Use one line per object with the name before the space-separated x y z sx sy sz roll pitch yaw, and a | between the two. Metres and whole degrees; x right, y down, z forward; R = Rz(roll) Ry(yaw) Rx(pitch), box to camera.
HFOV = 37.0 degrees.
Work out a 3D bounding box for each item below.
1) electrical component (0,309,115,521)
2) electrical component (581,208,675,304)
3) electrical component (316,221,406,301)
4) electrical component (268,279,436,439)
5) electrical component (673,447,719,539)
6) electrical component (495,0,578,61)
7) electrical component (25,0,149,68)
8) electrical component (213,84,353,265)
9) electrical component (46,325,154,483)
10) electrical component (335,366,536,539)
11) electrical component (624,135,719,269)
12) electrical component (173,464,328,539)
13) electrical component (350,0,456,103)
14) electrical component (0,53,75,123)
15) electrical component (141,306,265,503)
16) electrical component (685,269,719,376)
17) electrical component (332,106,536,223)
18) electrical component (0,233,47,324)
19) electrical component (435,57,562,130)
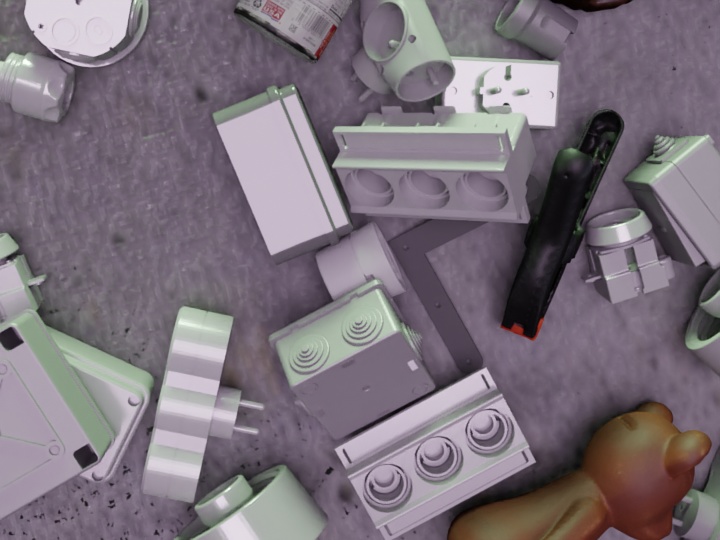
electrical component | -0.236 0.099 0.701 0.109 0.056 0.108 -30 98 0
electrical component | 0.192 -0.012 0.782 0.066 0.048 0.055 -18 105 -1
electrical component | 0.000 0.000 0.765 0.047 0.055 0.055 -25 98 7
electrical component | -0.003 0.065 0.750 0.100 0.048 0.099 -28 139 4
electrical component | 0.260 0.187 0.806 0.074 0.052 0.138 21 95 -6
electrical component | 0.125 -0.174 0.761 0.046 0.040 0.040 29 94 -13
electrical component | -0.187 -0.180 0.732 0.080 0.051 0.080 0 97 -4
electrical component | -0.051 -0.067 0.742 0.057 0.078 0.113 -22 98 2
electrical component | -0.211 0.092 0.760 0.113 0.057 0.078 26 94 -7
electrical component | 0.053 0.130 0.780 0.121 0.063 0.078 -28 98 0
electrical component | 0.234 -0.052 0.771 0.061 0.061 0.096 -39 98 1
electrical component | -0.083 0.180 0.757 0.108 0.108 0.060 -34 92 1
electrical component | 0.021 -0.149 0.746 0.079 0.044 0.077 -40 58 36
electrical component | -0.231 -0.129 0.740 0.062 0.043 0.043 17 95 -4
electrical component | -0.106 0.100 0.771 0.074 0.052 0.138 12 97 -6
electrical component | 0.277 0.027 0.763 0.060 0.108 0.108 36 93 -1
electrical component | 0.053 -0.073 0.728 0.121 0.063 0.078 4 139 27
electrical component | -0.256 0.007 0.754 0.066 0.048 0.055 -19 105 -2
electrical component | 0.098 -0.123 0.746 0.083 0.075 0.047 2 97 -4
